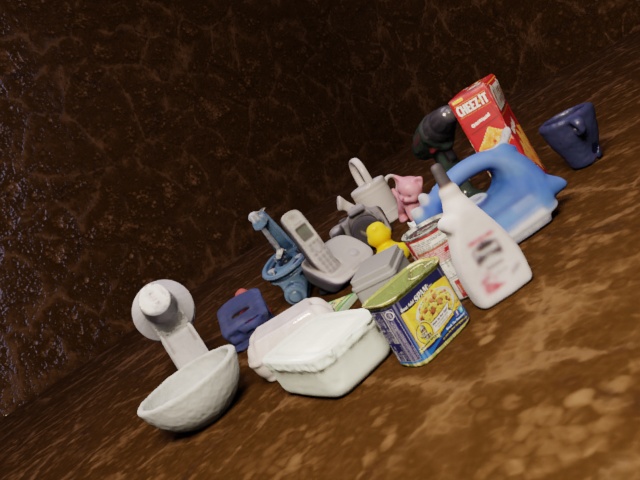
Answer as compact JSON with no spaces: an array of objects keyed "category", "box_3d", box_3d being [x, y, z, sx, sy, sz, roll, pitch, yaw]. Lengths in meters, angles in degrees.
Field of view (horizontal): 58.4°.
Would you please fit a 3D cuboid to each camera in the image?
[{"category":"camera","box_3d":[0.091,-0.024,1.349,0.143,0.101,0.137,-31,8,8]}]

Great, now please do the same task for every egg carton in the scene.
[{"category":"egg carton","box_3d":[-0.040,0.148,0.873,0.150,0.069,0.107,-32,7,-1]}]

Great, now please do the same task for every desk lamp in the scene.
[{"category":"desk lamp","box_3d":[-0.263,0.171,1.060,0.118,0.213,0.203,-34,8,-16]}]

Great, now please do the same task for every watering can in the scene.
[{"category":"watering can","box_3d":[0.126,-0.127,1.520,0.173,0.194,0.100,-36,9,-28]}]

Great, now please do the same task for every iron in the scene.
[{"category":"iron","box_3d":[0.217,-0.047,0.831,0.258,0.141,0.118,-33,8,-10]}]

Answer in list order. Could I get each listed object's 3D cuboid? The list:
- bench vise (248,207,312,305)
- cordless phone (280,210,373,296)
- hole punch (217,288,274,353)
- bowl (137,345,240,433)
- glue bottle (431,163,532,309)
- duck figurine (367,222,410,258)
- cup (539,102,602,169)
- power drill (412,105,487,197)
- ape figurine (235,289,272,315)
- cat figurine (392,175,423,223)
[{"category":"bench vise","box_3d":[-0.087,0.027,1.273,0.121,0.220,0.207,-32,8,-2]},{"category":"cordless phone","box_3d":[0.011,0.004,1.161,0.094,0.185,0.148,-23,11,46]},{"category":"hole punch","box_3d":[-0.147,0.158,1.152,0.108,0.091,0.101,-32,8,-2]},{"category":"bowl","box_3d":[-0.180,0.234,0.854,0.167,0.075,0.167,-31,7,5]},{"category":"glue bottle","box_3d":[0.172,-0.011,0.656,0.078,0.173,0.037,-33,8,-10]},{"category":"duck figurine","box_3d":[0.120,0.007,1.084,0.077,0.086,0.104,-31,8,6]},{"category":"cup","box_3d":[0.428,-0.166,0.946,0.091,0.095,0.118,-30,8,12]},{"category":"power drill","box_3d":[0.258,-0.156,1.122,0.075,0.208,0.229,-32,8,-6]},{"category":"ape figurine","box_3d":[-0.151,0.146,1.247,0.078,0.092,0.076,-36,9,-32]},{"category":"cat figurine","box_3d":[0.208,-0.108,1.359,0.067,0.118,0.127,-34,8,-15]}]
